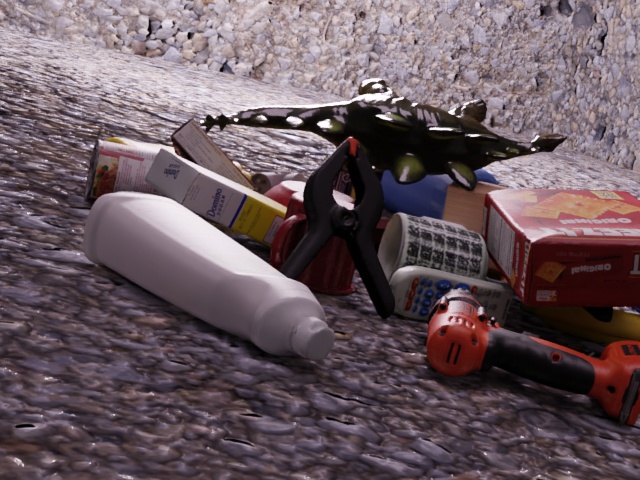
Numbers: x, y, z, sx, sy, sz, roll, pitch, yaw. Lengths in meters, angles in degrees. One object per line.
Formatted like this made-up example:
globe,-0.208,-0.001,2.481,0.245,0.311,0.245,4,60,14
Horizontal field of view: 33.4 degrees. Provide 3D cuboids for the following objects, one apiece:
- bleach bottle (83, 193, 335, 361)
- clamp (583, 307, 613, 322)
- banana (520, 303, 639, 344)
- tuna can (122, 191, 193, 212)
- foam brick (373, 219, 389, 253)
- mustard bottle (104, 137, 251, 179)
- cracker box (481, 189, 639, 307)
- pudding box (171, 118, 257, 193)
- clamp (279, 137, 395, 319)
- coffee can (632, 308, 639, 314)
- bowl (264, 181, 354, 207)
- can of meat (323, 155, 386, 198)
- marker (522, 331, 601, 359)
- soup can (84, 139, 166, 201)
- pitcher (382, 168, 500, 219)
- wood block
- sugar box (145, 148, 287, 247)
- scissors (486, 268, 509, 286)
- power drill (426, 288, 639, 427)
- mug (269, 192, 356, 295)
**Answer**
bleach bottle,-0.087,0.033,0.875,0.102,0.068,0.251,1,20,-45
clamp,0.274,0.046,1.126,0.164,0.036,0.210,-4,15,-44
banana,0.318,0.090,1.143,0.197,0.037,0.069,13,15,-7
tuna can,-0.173,-0.022,1.086,0.086,0.034,0.086,14,12,-3
foam brick,0.070,0.006,1.201,0.078,0.053,0.051,6,15,-30
mustard bottle,-0.168,-0.084,1.315,0.191,0.058,0.096,5,17,-38
cracker box,0.263,0.003,1.069,0.164,0.072,0.213,0,15,-3
pudding box,-0.121,-0.080,1.220,0.113,0.039,0.090,46,-7,2
clamp,0.028,-0.008,1.003,0.120,0.171,0.039,21,-15,-20
coffee can,0.440,0.065,1.248,0.102,0.103,0.140,9,13,-24
bowl,-0.008,-0.032,1.277,0.162,0.055,0.162,14,12,-3
can of meat,0.037,-0.063,1.396,0.058,0.084,0.101,21,14,28
marker,0.249,0.112,1.011,0.121,0.020,0.020,15,12,4
soup can,-0.202,-0.068,1.177,0.102,0.068,0.068,11,13,-16
pitcher,0.157,-0.091,1.545,0.144,0.149,0.243,19,10,-38
wood block,0.256,-0.005,1.281,0.206,0.091,0.090,16,14,35
sugar box,-0.087,-0.035,1.114,0.176,0.048,0.093,28,2,-39
scissors,0.240,0.042,1.320,0.096,0.016,0.201,16,13,11
power drill,0.184,0.095,0.929,0.188,0.057,0.184,14,13,7
mug,-0.007,0.001,1.060,0.093,0.081,0.117,24,15,37
